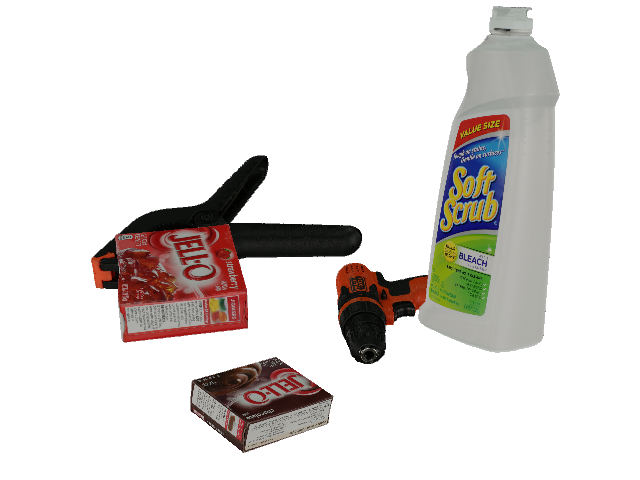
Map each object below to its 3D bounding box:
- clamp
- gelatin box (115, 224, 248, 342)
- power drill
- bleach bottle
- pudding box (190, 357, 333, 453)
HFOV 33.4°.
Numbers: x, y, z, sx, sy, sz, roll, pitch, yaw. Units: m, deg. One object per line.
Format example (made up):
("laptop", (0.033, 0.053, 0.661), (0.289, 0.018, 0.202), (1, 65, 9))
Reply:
("clamp", (-0.093, -0.011, 0.889), (0.209, 0.036, 0.165), (-16, 35, -20))
("gelatin box", (-0.085, 0.023, 0.642), (0.073, 0.030, 0.089), (-5, 28, -9))
("power drill", (0.112, 0.076, 1.203), (0.187, 0.057, 0.184), (-3, 27, -3))
("bleach bottle", (0.130, -0.049, 0.807), (0.067, 0.251, 0.103), (-8, 16, -34))
("pudding box", (-0.058, 0.160, 1.051), (0.113, 0.039, 0.090), (-13, 29, -41))
